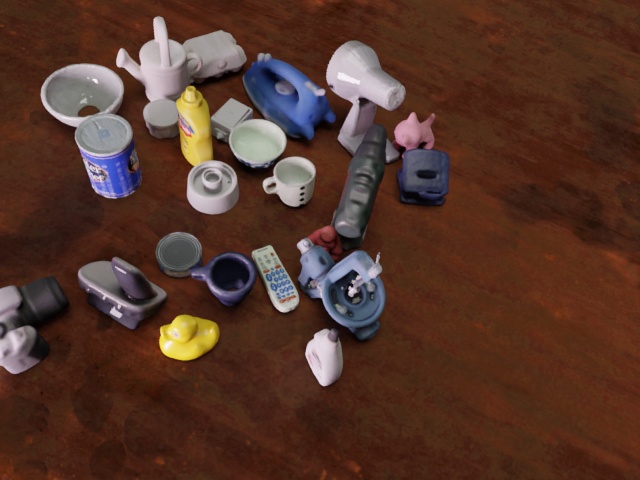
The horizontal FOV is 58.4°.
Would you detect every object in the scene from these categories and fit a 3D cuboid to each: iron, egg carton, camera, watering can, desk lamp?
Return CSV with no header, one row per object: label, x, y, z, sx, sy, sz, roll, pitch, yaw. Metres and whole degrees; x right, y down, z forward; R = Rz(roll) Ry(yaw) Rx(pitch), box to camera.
iron,-0.082,-0.348,1.298,0.258,0.141,0.119,39,61,15
egg carton,-0.257,-0.437,1.368,0.150,0.069,0.107,-27,66,-23
camera,-0.496,0.125,0.965,0.137,0.101,0.143,-29,67,-24
watering can,-0.348,-0.392,1.252,0.173,0.194,0.100,-30,67,-24
desk lamp,0.105,-0.297,1.253,0.118,0.213,0.203,-29,67,-23

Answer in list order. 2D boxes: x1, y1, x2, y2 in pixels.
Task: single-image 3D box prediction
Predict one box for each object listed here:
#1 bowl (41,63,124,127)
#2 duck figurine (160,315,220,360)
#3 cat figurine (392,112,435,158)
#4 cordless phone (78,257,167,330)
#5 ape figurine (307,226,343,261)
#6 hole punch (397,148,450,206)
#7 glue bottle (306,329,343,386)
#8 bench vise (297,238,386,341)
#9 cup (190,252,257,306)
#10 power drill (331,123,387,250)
bowl,-0.506,-0.300,1.241,0.167,0.075,0.167,4,58,-6
duck figurine,-0.228,0.159,0.995,0.105,0.086,0.077,-9,60,-14
cat figurine,0.213,-0.244,1.294,0.128,0.118,0.067,-32,68,-25
cordless phone,-0.345,0.061,0.978,0.147,0.185,0.094,25,58,7
ape figurine,0.010,0.004,1.125,0.077,0.092,0.076,28,59,9
hole punch,0.229,-0.137,1.246,0.109,0.091,0.101,3,58,-7
glue bottle,0.012,0.186,0.965,0.037,0.173,0.078,-25,65,-22
bench vise,0.032,0.070,1.012,0.207,0.220,0.122,29,59,10
cup,-0.175,0.080,1.047,0.118,0.095,0.091,5,58,-6
power drill,0.074,-0.085,1.120,0.075,0.208,0.230,15,58,1
